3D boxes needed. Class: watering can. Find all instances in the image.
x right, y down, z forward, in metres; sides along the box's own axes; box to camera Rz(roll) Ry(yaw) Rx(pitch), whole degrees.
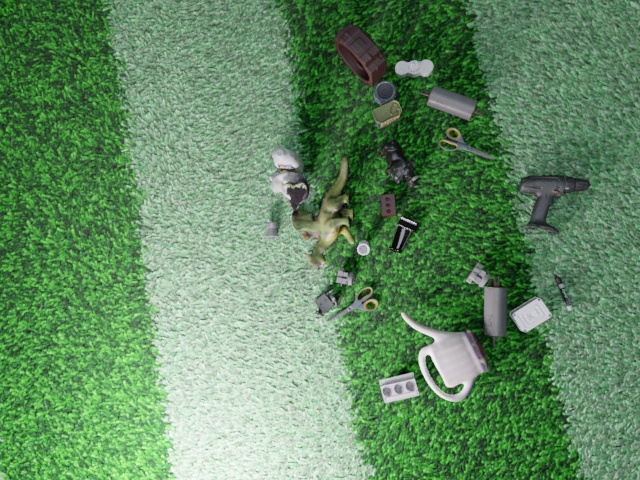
[{"bbox_3d":[0.437,0.373,1.770,0.224,0.103,0.350,-25,82,4],"label":"watering can"}]

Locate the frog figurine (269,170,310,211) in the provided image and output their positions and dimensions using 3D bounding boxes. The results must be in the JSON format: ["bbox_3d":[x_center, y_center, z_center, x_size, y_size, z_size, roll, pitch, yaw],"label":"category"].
[{"bbox_3d":[-0.112,-0.202,1.903,0.123,0.135,0.162,-42,38,1],"label":"frog figurine"}]

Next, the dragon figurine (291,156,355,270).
[{"bbox_3d":[0.006,-0.095,1.885,0.242,0.121,0.415,-7,75,16],"label":"dragon figurine"}]
